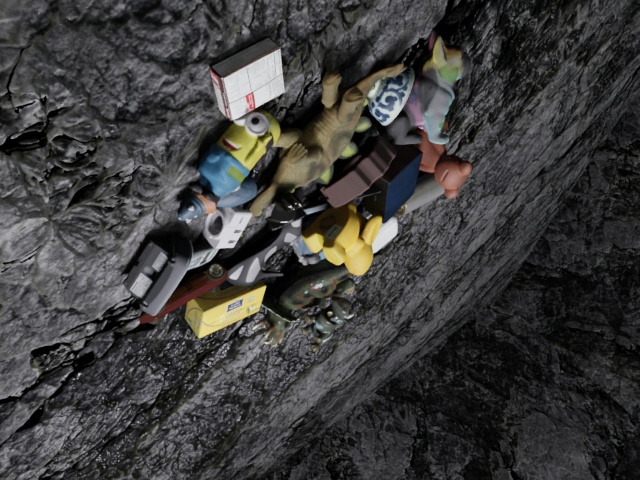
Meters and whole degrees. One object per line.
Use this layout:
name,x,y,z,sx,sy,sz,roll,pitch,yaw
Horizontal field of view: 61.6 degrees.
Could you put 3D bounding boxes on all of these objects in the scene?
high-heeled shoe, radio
high-heeled shoe,-0.126,-0.010,1.167,0.145,0.086,0.248,7,110,-21
radio,0.178,-0.143,1.326,0.131,0.073,0.229,-45,163,-14

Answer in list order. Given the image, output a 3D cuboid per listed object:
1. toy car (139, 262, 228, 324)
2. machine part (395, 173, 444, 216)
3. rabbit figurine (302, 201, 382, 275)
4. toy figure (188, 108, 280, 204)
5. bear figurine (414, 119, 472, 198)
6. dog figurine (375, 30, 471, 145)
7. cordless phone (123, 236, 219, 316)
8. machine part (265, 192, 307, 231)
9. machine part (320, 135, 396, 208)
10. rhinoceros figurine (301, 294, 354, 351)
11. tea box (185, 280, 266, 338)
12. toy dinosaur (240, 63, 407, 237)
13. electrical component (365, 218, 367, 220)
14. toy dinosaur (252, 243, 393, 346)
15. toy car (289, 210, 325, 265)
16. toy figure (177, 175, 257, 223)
toy car,-0.281,0.107,1.103,0.202,0.053,0.089,-29,170,-26
machine part,0.271,-0.131,1.505,0.243,0.079,0.079,-29,149,-30
rabbit figurine,0.064,0.002,1.201,0.162,0.122,0.173,-55,129,-22
toy figure,-0.142,-0.145,0.905,0.180,0.082,0.089,-54,-178,2
bear figurine,0.303,-0.203,1.313,0.132,0.196,0.120,-23,144,-37
dog figurine,0.213,-0.318,1.124,0.192,0.108,0.219,1,118,3
cordless phone,-0.270,0.057,1.033,0.146,0.089,0.184,-53,169,16
machine part,-0.066,-0.055,1.057,0.084,0.039,0.139,-19,168,-10
machine part,0.078,-0.147,1.139,0.179,0.056,0.179,-41,-165,13
rhinoceros figurine,0.022,0.203,1.324,0.112,0.073,0.190,-18,155,-28
tea box,-0.216,0.142,1.228,0.169,0.068,0.098,-22,147,-36
toy dinosaur,-0.021,-0.166,1.023,0.471,0.105,0.198,-39,159,14
electrical component,0.090,-0.031,1.394,0.119,0.075,0.047,-45,158,-32
toy dinosaur,-0.018,0.110,1.317,0.405,0.131,0.192,-41,166,30
toy car,-0.003,-0.004,1.278,0.162,0.109,0.103,-33,-176,-20
toy figure,-0.189,-0.075,0.968,0.154,0.058,0.064,-22,140,-28
